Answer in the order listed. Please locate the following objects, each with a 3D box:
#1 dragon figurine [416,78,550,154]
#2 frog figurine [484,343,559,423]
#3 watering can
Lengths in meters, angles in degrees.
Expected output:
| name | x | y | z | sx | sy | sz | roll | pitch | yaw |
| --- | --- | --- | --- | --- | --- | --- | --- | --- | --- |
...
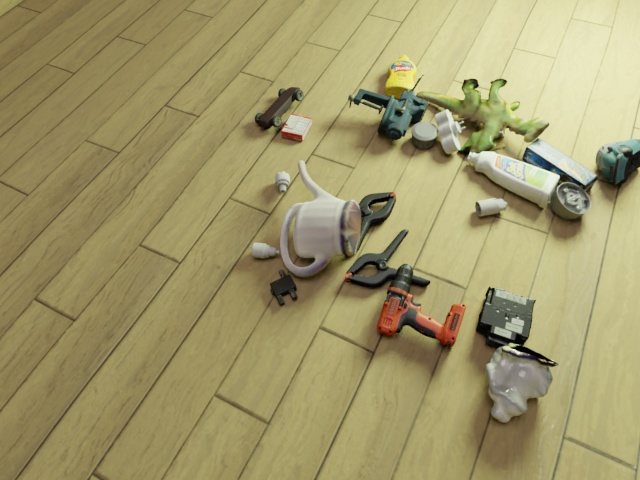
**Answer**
| name | x | y | z | sx | sy | sz | roll | pitch | yaw |
| --- | --- | --- | --- | --- | --- | --- | --- | --- | --- |
| dragon figurine | 0.481 | -0.365 | 1.580 | 0.410 | 0.247 | 0.120 | 4 | -29 | 24 |
| frog figurine | 0.422 | 0.312 | 1.112 | 0.137 | 0.159 | 0.123 | 16 | 6 | -9 |
| watering can | 0.004 | -0.069 | 1.371 | 0.224 | 0.354 | 0.102 | -2 | -24 | 22 |
